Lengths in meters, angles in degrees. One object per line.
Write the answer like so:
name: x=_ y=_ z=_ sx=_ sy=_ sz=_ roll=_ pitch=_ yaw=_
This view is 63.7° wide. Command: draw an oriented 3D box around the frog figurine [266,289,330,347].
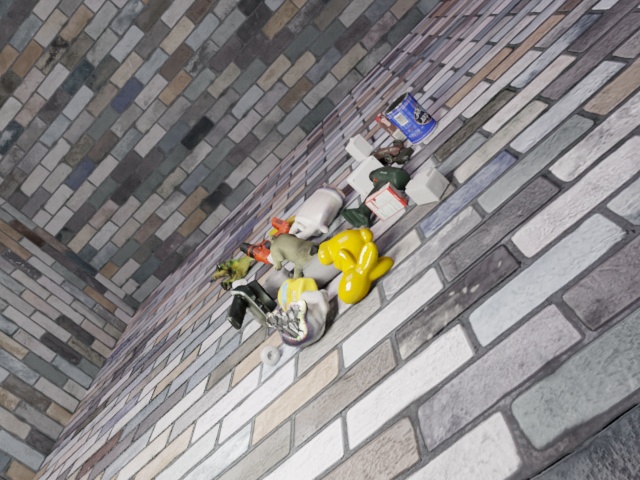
frog figurine: x=-0.027 y=0.184 z=1.217 sx=0.135 sy=0.124 sz=0.160 roll=-51 pitch=-22 yaw=21

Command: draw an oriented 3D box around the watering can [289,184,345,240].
watering can: x=0.005 y=-0.085 z=1.691 sx=0.227 sy=0.103 sz=0.346 roll=-52 pitch=17 yaw=-17

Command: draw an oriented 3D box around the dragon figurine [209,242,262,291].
dragon figurine: x=-0.319 y=0.093 z=2.156 sx=0.246 sy=0.121 sz=0.407 roll=-36 pitch=12 yaw=-28
